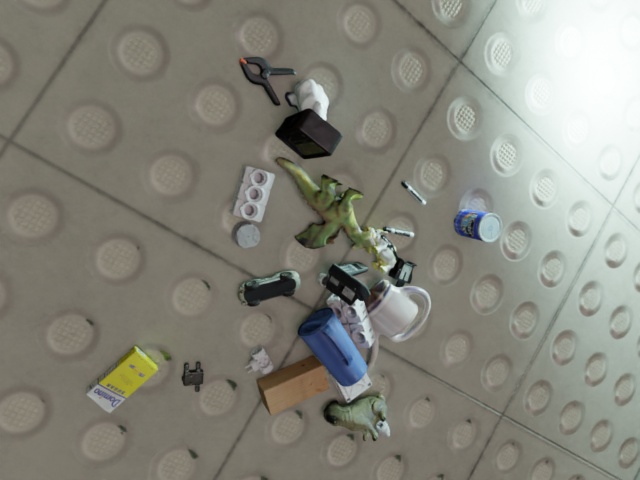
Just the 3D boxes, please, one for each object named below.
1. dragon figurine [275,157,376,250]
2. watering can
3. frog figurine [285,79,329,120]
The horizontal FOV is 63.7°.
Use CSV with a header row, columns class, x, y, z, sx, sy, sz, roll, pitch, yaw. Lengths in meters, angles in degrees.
class,x,y,z,sx,sy,sz,roll,pitch,yaw
dragon figurine,0.005,-0.082,1.627,0.408,0.123,0.241,22,97,-16
watering can,0.215,0.277,1.751,0.223,0.105,0.345,40,101,-12
frog figurine,-0.019,-0.411,1.529,0.123,0.160,0.136,-23,107,-20
